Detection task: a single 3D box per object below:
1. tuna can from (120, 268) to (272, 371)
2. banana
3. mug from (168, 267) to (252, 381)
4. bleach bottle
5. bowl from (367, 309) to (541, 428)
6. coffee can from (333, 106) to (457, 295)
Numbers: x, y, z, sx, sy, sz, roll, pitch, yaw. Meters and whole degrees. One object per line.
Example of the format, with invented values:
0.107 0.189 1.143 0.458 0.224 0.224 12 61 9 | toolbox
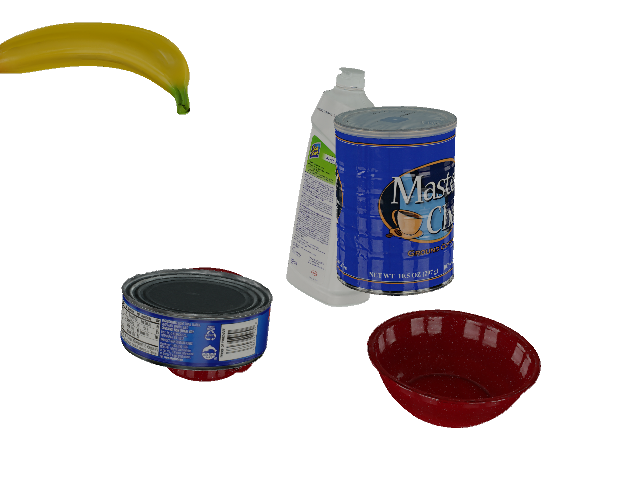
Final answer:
-0.071 0.044 0.612 0.086 0.034 0.086 5 14 -2 | tuna can
-0.188 -0.156 0.901 0.198 0.069 0.037 13 -40 18 | banana
-0.103 0.087 1.028 0.117 0.081 0.093 25 33 37 | mug
0.022 -0.061 1.172 0.067 0.251 0.103 -7 23 -39 | bleach bottle
0.123 0.128 1.005 0.162 0.055 0.162 3 26 -1 | bowl
0.063 -0.036 0.909 0.103 0.140 0.103 -1 18 0 | coffee can
